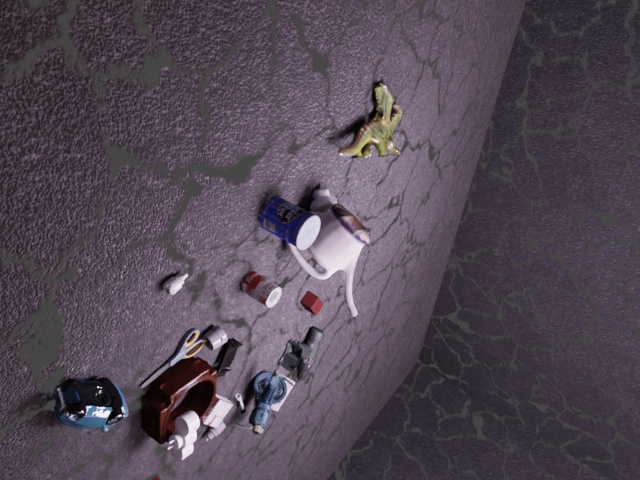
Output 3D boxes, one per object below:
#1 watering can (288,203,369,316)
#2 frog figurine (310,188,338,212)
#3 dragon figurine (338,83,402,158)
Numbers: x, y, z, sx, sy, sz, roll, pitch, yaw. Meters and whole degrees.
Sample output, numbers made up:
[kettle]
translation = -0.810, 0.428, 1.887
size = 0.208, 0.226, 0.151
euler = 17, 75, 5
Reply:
[watering can]
translation = 0.056, 0.040, 1.534
size = 0.223, 0.348, 0.105
euler = -42, 178, 13
[frog figurine]
translation = 0.005, -0.082, 1.628
size = 0.139, 0.123, 0.157
euler = -40, 111, -22
[dragon figurine]
translation = 0.175, -0.383, 1.666
size = 0.413, 0.122, 0.241
euler = -15, 109, -59
